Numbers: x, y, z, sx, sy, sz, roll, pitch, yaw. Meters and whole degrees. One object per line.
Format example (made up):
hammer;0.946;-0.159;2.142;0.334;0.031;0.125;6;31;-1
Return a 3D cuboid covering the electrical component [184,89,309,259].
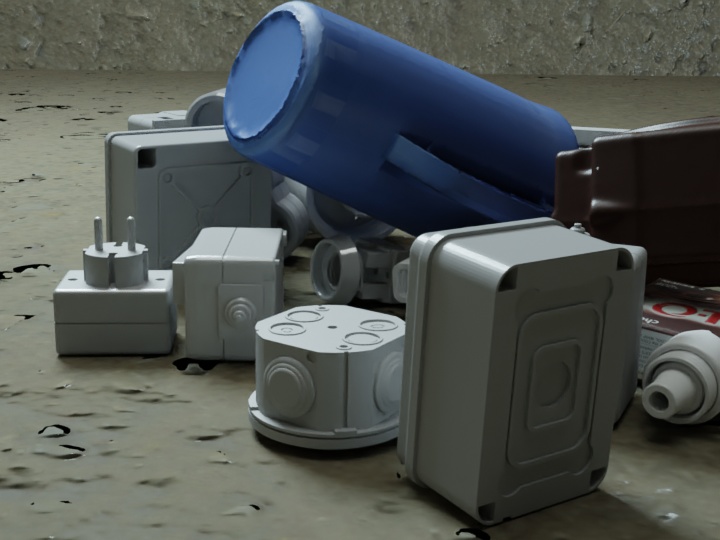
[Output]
electrical component;-0.084;-0.077;0.848;0.052;0.138;0.073;-22;10;15

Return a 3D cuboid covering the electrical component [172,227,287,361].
electrical component;-0.076;0.014;0.635;0.061;0.061;0.096;1;15;-1

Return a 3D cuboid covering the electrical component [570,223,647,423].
electrical component;0.112;0.021;0.554;0.062;0.096;0.061;7;16;24

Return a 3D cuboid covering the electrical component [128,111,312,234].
electrical component;-0.101;-0.082;0.915;0.186;0.105;0.060;-9;18;-34

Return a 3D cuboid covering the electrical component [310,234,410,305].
electrical component;0.000;0.000;0.730;0.055;0.048;0.066;0;13;-34

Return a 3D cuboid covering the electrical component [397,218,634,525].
electrical component;0.063;0.039;0.452;0.078;0.113;0.057;-8;20;-33

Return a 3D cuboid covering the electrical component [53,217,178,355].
electrical component;-0.143;0.006;0.631;0.066;0.076;0.047;0;15;-5

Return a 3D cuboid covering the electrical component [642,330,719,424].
electrical component;0.160;0.056;0.531;0.043;0.043;0.062;12;19;36

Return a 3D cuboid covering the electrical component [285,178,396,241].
electrical component;-0.005;-0.071;0.885;0.108;0.108;0.060;-6;22;-24

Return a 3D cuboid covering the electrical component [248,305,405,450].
electrical component;-0.014;0.051;0.520;0.080;0.051;0.080;1;15;0

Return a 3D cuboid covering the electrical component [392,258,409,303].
electrical component;0.069;0.004;0.695;0.078;0.058;0.057;4;16;27

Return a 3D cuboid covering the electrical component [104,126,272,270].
electrical component;-0.121;-0.043;0.761;0.109;0.108;0.056;-9;21;-35

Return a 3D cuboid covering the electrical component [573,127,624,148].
electrical component;0.248;-0.101;1.093;0.121;0.078;0.063;5;37;15
